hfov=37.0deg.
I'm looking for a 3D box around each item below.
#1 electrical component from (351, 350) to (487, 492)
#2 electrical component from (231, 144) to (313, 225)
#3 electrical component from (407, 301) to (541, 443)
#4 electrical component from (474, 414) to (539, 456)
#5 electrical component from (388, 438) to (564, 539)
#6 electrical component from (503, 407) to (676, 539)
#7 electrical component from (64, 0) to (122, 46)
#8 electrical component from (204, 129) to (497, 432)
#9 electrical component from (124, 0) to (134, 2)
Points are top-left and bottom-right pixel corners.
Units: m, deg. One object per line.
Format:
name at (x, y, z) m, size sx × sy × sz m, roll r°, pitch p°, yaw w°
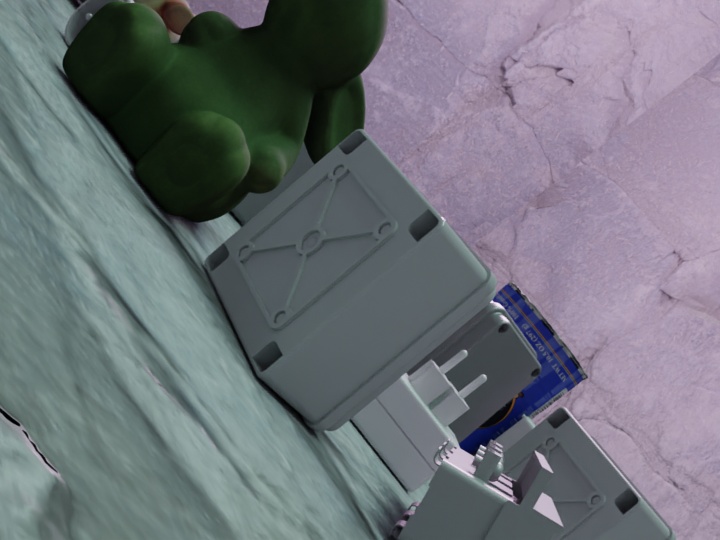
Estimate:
electrical component at (0.039, 0.079, 0.640) m, size 0.065 × 0.077 × 0.047 m, roll 52°, pitch 2°, yaw -3°
electrical component at (-0.076, -0.105, 0.838) m, size 0.108 × 0.109 × 0.056 m, roll 54°, pitch 1°, yaw 41°
electrical component at (0.060, 0.070, 0.743) m, size 0.078 × 0.113 × 0.057 m, roll 50°, pitch 0°, yaw -43°
electrical component at (0.129, 0.164, 0.855) m, size 0.061 × 0.096 × 0.061 m, roll 53°, pitch 2°, yaw 30°
electrical component at (0.057, 0.119, 0.518) m, size 0.063 × 0.078 × 0.121 m, roll 30°, pitch -2°, yaw 10°
electrical component at (0.127, 0.163, 0.695) m, size 0.056 × 0.109 × 0.108 m, roll 47°, pitch 4°, yaw -32°
electrical component at (-0.147, -0.134, 0.689) m, size 0.043 × 0.043 × 0.081 m, roll 54°, pitch 3°, yaw 38°
electrical component at (-0.008, 0.002, 0.514) m, size 0.056 × 0.109 × 0.108 m, roll 47°, pitch 5°, yaw -37°
electrical component at (-0.181, -0.181, 0.821) m, size 0.040 × 0.040 × 0.046 m, roll 54°, pitch -2°, yaw 42°
